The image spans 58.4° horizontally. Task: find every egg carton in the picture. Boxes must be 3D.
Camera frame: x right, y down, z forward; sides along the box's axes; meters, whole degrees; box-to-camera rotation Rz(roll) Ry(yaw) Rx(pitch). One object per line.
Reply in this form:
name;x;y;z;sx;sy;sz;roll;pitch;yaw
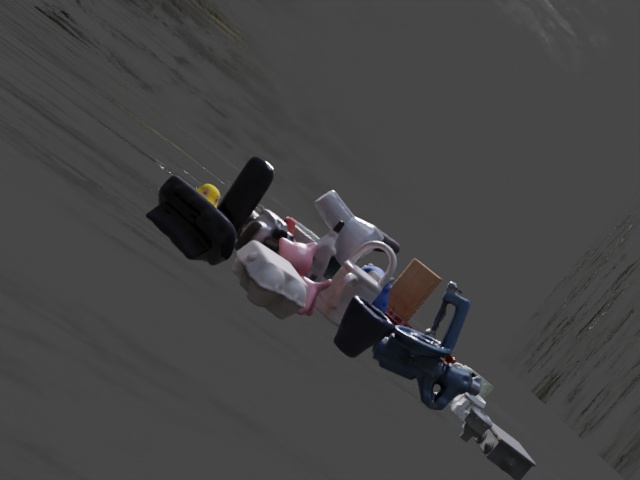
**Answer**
egg carton;-0.085;0.063;0.942;0.108;0.069;0.150;35;6;-32

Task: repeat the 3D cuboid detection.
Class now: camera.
camera;-0.122;-0.016;1.205;0.136;0.100;0.144;42;6;39

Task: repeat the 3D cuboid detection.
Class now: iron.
iron;0.107;0.117;1.420;0.119;0.141;0.258;37;5;-16

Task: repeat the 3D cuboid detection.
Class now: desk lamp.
desk lamp;0.012;0.005;1.339;0.203;0.213;0.118;38;5;-8

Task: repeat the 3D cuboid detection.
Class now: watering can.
watering can;0.083;0.087;1.211;0.101;0.194;0.173;38;5;-2

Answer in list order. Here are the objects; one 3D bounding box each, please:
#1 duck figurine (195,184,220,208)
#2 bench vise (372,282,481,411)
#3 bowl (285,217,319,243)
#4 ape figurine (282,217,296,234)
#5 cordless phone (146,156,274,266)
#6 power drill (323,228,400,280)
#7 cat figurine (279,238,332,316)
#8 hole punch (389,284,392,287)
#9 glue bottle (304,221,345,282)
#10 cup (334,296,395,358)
duck figurine;-0.218;-0.064;1.041;0.078;0.086;0.104;36;6;-30
bench vise;0.239;0.205;1.126;0.208;0.219;0.121;37;5;-11
bowl;-0.049;0.012;1.639;0.167;0.074;0.167;38;5;-3
ape figurine;-0.095;-0.018;1.473;0.078;0.092;0.076;36;5;-27
cordless phone;-0.163;-0.068;0.891;0.147;0.185;0.094;39;5;12
power drill;0.101;0.041;1.684;0.230;0.208;0.075;36;5;-29
cat figurine;-0.036;0.059;1.054;0.127;0.117;0.067;40;5;15
hole punch;0.166;0.156;1.798;0.101;0.091;0.108;36;5;-22
glue bottle;-0.001;0.028;1.260;0.078;0.173;0.037;37;5;-21
cup;0.078;0.166;1.028;0.118;0.095;0.091;34;6;-41
